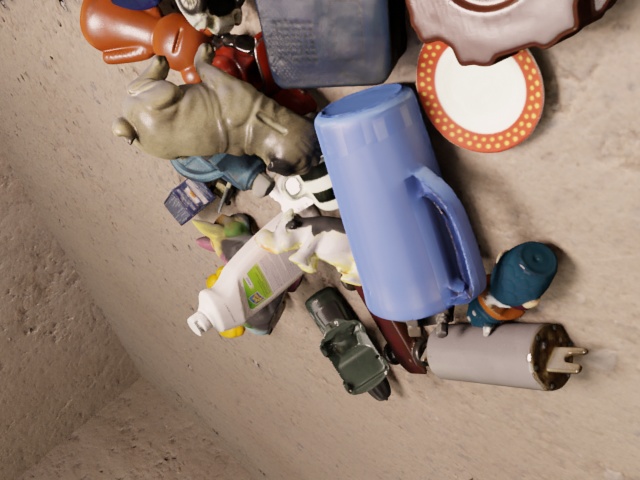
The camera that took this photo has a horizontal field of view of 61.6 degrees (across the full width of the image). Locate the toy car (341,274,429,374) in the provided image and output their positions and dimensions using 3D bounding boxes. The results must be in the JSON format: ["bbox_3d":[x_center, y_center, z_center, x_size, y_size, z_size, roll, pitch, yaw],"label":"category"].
[{"bbox_3d":[0.105,0.110,0.805,0.202,0.053,0.089,58,147,-5],"label":"toy car"}]

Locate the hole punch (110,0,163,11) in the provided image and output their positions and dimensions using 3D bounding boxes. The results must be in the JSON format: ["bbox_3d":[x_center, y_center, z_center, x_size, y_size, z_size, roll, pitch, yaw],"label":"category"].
[{"bbox_3d":[-0.216,-0.344,0.665,0.092,0.142,0.116,36,168,-25],"label":"hole punch"}]

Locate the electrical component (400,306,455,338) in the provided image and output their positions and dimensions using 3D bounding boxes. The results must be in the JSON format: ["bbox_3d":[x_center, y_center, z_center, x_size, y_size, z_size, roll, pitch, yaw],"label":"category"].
[{"bbox_3d":[0.133,0.082,0.701,0.078,0.102,0.045,-11,124,31],"label":"electrical component"}]

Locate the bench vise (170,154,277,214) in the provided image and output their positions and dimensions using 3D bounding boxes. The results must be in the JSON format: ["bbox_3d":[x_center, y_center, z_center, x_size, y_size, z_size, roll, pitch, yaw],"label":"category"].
[{"bbox_3d":[-0.142,-0.124,0.818,0.224,0.129,0.240,27,169,11],"label":"bench vise"}]

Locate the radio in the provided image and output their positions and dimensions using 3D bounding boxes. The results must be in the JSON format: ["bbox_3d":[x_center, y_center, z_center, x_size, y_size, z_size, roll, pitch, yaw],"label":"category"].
[{"bbox_3d":[0.006,-0.253,0.479,0.131,0.073,0.229,7,135,20],"label":"radio"}]

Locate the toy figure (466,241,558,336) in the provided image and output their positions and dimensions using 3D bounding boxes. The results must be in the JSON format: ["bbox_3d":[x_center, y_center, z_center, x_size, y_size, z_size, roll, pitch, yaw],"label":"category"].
[{"bbox_3d":[0.210,0.058,0.602,0.058,0.064,0.154,10,149,-2],"label":"toy figure"}]

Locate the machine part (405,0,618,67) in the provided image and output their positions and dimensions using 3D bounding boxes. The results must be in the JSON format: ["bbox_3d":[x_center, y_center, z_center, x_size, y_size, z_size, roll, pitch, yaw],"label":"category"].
[{"bbox_3d":[0.130,-0.214,0.386,0.180,0.056,0.179,26,135,30],"label":"machine part"}]

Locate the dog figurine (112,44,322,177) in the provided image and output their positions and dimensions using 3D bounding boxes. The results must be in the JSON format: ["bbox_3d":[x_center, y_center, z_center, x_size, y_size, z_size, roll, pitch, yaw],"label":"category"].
[{"bbox_3d":[-0.109,-0.117,0.598,0.191,0.172,0.121,36,155,23],"label":"dog figurine"}]

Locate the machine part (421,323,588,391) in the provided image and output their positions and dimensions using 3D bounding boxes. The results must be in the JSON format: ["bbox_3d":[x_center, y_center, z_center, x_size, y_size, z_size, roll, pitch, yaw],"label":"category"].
[{"bbox_3d":[0.216,0.140,0.666,0.079,0.079,0.243,57,150,-11],"label":"machine part"}]

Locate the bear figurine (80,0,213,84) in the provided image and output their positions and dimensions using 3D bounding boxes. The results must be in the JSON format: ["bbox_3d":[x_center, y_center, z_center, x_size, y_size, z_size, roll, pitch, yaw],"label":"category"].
[{"bbox_3d":[-0.231,-0.297,0.770,0.196,0.132,0.120,16,108,2],"label":"bear figurine"}]

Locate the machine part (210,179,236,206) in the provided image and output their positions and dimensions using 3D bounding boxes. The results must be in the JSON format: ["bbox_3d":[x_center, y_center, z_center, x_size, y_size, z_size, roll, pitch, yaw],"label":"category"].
[{"bbox_3d":[-0.205,-0.127,0.974,0.139,0.039,0.084,46,159,3],"label":"machine part"}]

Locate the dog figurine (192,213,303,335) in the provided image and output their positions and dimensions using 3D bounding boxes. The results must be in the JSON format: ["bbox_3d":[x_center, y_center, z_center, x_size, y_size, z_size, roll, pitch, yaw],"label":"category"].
[{"bbox_3d":[-0.144,0.047,0.956,0.219,0.191,0.108,25,151,11],"label":"dog figurine"}]

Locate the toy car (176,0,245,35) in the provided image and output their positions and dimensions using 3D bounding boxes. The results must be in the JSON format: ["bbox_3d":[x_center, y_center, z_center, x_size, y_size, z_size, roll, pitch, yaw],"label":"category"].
[{"bbox_3d":[-0.146,-0.332,0.604,0.056,0.073,0.201,-6,109,45],"label":"toy car"}]

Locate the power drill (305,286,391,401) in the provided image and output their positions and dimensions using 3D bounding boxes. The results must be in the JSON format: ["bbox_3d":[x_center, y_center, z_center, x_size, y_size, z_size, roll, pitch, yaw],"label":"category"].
[{"bbox_3d":[0.060,0.184,0.873,0.232,0.086,0.207,57,-176,2],"label":"power drill"}]

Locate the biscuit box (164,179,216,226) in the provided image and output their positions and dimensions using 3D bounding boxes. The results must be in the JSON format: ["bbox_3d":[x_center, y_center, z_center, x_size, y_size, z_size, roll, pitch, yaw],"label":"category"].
[{"bbox_3d":[-0.254,-0.075,1.031,0.062,0.059,0.203,51,162,-11],"label":"biscuit box"}]

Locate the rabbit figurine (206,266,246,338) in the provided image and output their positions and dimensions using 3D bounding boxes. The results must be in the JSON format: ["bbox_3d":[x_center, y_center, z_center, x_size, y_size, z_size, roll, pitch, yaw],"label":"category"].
[{"bbox_3d":[-0.147,0.108,1.111,0.173,0.122,0.162,-6,110,40],"label":"rabbit figurine"}]

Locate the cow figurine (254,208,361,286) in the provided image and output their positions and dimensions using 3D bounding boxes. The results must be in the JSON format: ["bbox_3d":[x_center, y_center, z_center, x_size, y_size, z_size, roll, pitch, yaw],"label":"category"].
[{"bbox_3d":[-0.003,-0.003,0.743,0.167,0.098,0.068,20,174,8],"label":"cow figurine"}]

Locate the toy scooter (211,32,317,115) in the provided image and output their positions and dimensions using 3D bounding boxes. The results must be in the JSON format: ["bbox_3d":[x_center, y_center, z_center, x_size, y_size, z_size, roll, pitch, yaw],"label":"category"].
[{"bbox_3d":[-0.079,-0.215,0.671,0.184,0.075,0.135,29,143,28],"label":"toy scooter"}]
